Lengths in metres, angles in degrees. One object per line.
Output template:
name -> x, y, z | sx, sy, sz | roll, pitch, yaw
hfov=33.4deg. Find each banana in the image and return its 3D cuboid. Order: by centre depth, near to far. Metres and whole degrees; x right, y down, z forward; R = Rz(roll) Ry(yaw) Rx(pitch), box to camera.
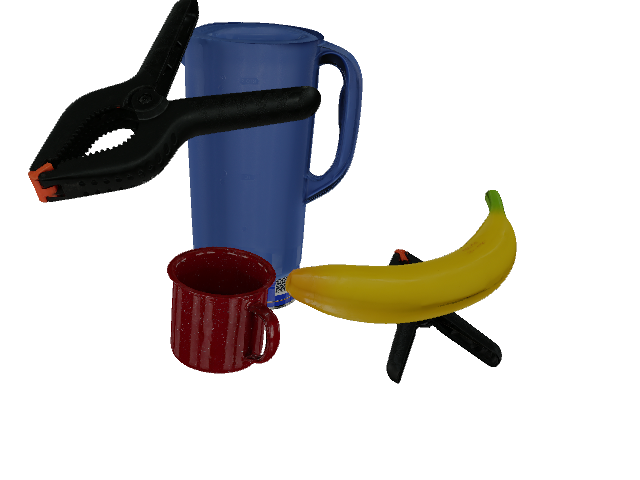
banana -> 0.069, 0.021, 0.709 | 0.197, 0.037, 0.070 | -20, 51, -36

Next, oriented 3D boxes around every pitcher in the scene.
pitcher -> -0.057, -0.086, 1.031 | 0.144, 0.243, 0.149 | -11, 23, -33

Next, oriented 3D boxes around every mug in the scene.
mug -> -0.079, 0.066, 0.923 | 0.117, 0.081, 0.093 | 25, 31, 34

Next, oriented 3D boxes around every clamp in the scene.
clamp -> -0.115, -0.090, 0.782 | 0.165, 0.036, 0.209 | 33, 62, 29
clamp -> 0.118, 0.077, 1.120 | 0.120, 0.171, 0.039 | 3, -44, -11

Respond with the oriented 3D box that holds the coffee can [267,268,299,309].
coffee can -> -0.075, 0.005, 1.396 | 0.103, 0.140, 0.103 | 4, 26, -2
